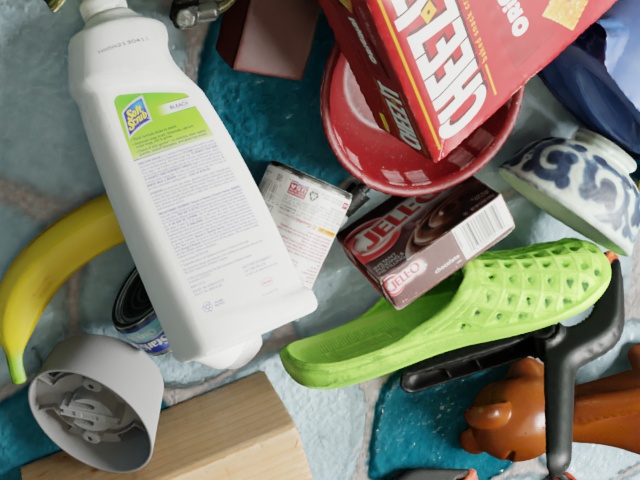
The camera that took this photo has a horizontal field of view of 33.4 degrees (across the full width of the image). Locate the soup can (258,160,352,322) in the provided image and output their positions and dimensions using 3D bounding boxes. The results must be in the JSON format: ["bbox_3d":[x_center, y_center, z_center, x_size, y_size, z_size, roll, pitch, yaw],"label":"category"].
[{"bbox_3d":[-0.026,0.000,0.785,0.068,0.069,0.102,23,92,-27],"label":"soup can"}]

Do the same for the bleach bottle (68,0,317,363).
[{"bbox_3d":[-0.094,-0.052,0.706,0.102,0.068,0.251,-21,90,-30],"label":"bleach bottle"}]

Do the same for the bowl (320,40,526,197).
[{"bbox_3d":[0.068,-0.116,0.785,0.162,0.055,0.162,-8,114,-17],"label":"bowl"}]

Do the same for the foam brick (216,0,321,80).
[{"bbox_3d":[-0.034,-0.156,0.733,0.052,0.051,0.078,8,109,-24],"label":"foam brick"}]

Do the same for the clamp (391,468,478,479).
[{"bbox_3d":[0.072,0.264,0.930,0.171,0.039,0.120,-25,81,-9],"label":"clamp"}]

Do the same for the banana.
[{"bbox_3d":[-0.166,0.012,0.759,0.198,0.037,0.069,-43,105,0],"label":"banana"}]

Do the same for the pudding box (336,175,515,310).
[{"bbox_3d":[0.079,-0.007,0.816,0.113,0.090,0.039,-33,121,-6],"label":"pudding box"}]

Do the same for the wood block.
[{"bbox_3d":[-0.115,0.194,0.831,0.206,0.090,0.091,-21,118,-11],"label":"wood block"}]

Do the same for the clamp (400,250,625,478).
[{"bbox_3d":[0.177,0.084,0.886,0.209,0.165,0.036,-50,139,-26],"label":"clamp"}]

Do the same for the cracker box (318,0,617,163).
[{"bbox_3d":[0.108,-0.178,0.674,0.213,0.072,0.164,-42,138,-10],"label":"cracker box"}]

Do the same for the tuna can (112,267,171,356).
[{"bbox_3d":[-0.110,0.039,0.768,0.086,0.086,0.033,-47,118,3],"label":"tuna can"}]

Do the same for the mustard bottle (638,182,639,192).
[{"bbox_3d":[0.370,-0.034,0.930,0.191,0.058,0.096,28,98,-28],"label":"mustard bottle"}]

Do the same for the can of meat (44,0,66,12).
[{"bbox_3d":[-0.173,-0.207,0.657,0.083,0.057,0.102,32,98,-26],"label":"can of meat"}]

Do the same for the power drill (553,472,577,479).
[{"bbox_3d":[0.180,0.315,1.008,0.187,0.057,0.184,-23,118,-10],"label":"power drill"}]

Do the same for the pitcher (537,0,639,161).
[{"bbox_3d":[0.286,-0.181,0.807,0.243,0.149,0.145,-45,104,-1],"label":"pitcher"}]

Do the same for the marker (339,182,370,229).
[{"bbox_3d":[-0.005,0.001,0.828,0.121,0.020,0.020,-46,119,3],"label":"marker"}]
